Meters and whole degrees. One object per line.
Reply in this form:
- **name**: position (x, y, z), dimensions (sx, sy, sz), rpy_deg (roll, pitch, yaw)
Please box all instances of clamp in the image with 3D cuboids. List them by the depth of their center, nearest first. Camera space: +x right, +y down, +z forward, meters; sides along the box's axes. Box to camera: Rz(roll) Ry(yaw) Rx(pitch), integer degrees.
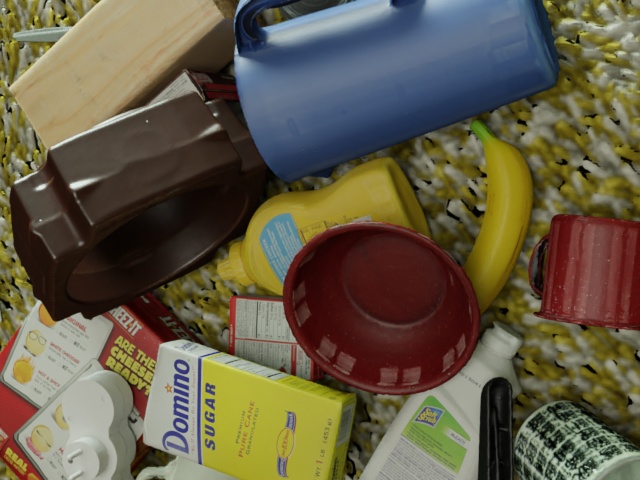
- **clamp**: position (0.137, 0.223, 0.828), dimensions (0.165, 0.036, 0.210), rpy_deg (-116, 40, -49)

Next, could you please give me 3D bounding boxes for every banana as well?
- **banana**: position (0.136, 0.003, 0.889), dimensions (0.070, 0.037, 0.198), rpy_deg (21, 100, 40)

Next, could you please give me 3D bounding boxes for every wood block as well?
- **wood block**: position (-0.163, -0.163, 0.953), dimensions (0.206, 0.090, 0.090), rpy_deg (-37, 81, 21)

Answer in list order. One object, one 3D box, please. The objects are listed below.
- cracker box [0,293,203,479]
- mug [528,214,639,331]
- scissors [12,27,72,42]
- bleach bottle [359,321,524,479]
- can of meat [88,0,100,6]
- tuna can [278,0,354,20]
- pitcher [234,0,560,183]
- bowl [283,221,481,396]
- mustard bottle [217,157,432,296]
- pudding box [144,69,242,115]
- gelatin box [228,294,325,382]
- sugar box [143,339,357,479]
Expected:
- **cracker box**: position (-0.223, 0.142, 1.026), dimensions (0.164, 0.072, 0.214), rpy_deg (42, 107, 13)
- **mug**: position (0.210, 0.023, 0.837), dimensions (0.117, 0.093, 0.081), rpy_deg (7, 92, 58)
- **scissors**: position (-0.207, -0.181, 1.027), dimensions (0.202, 0.016, 0.096), rpy_deg (-14, 88, 23)
- **bleach bottle**: position (0.102, 0.185, 0.900), dimensions (0.103, 0.068, 0.251), rpy_deg (33, 102, 16)
- **can of meat**: position (-0.188, -0.276, 0.984), dimensions (0.084, 0.057, 0.102), rpy_deg (-32, 68, 19)
- **tuna can**: position (0.001, -0.224, 0.928), dimensions (0.086, 0.033, 0.086), rpy_deg (2, 94, 22)
- **pitcher**: position (0.057, -0.148, 0.855), dimensions (0.243, 0.149, 0.145), rpy_deg (-16, 83, 19)
- **bowl**: position (0.054, 0.046, 0.867), dimensions (0.162, 0.055, 0.162), rpy_deg (8, 119, 14)
- **mustard bottle**: position (-0.006, 0.001, 0.929), dimensions (0.192, 0.058, 0.096), rpy_deg (-19, 113, 23)
- **pudding box**: position (-0.129, -0.105, 0.960), dimensions (0.114, 0.089, 0.039), rpy_deg (-39, 79, 20)
- **gelatin box**: position (-0.038, 0.088, 0.968), dimensions (0.089, 0.030, 0.073), rpy_deg (3, 93, 23)
- **sugar box**: position (-0.062, 0.152, 0.900), dimensions (0.176, 0.048, 0.093), rpy_deg (14, 97, 20)
